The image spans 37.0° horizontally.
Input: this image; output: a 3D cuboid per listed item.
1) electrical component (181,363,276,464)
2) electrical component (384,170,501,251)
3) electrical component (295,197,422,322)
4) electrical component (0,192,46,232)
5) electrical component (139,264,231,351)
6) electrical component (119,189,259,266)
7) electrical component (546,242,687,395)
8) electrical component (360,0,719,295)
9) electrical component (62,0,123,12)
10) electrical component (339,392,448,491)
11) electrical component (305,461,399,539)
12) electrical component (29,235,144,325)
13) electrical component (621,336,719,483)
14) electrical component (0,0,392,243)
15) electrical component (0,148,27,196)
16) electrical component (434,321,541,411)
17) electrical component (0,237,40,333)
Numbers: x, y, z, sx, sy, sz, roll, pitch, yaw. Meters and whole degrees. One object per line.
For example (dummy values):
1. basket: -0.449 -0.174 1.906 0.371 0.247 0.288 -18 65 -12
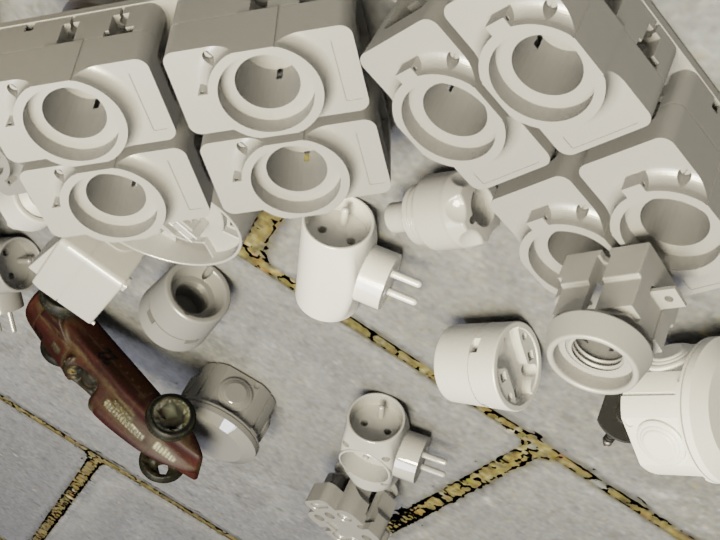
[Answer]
1. electrical component: -0.112 0.118 0.881 0.080 0.051 0.080 19 144 14
2. electrical component: 0.042 -0.032 0.591 0.062 0.043 0.043 -5 133 41
3. electrical component: 0.000 0.000 0.660 0.079 0.043 0.077 22 144 9
4. electrical component: -0.222 -0.053 0.747 0.062 0.043 0.043 -18 124 45
5. electrical component: -0.124 0.024 0.768 0.055 0.055 0.047 36 141 -11
6. electrical component: -0.113 -0.043 0.666 0.099 0.064 0.099 19 144 14
7. electrical component: 0.114 0.023 0.491 0.066 0.055 0.048 -10 130 42
8. electrical component: 0.100 -0.062 0.497 0.186 0.060 0.105 45 142 -22
9. electrical component: -0.148 -0.126 0.591 0.045 0.055 0.045 19 144 14
10. electrical component: 0.028 0.137 0.814 0.079 0.044 0.077 18 144 14
11. electrical component: -0.002 0.189 0.889 0.058 0.057 0.078 -17 125 46
12. electrical component: -0.190 -0.010 0.762 0.061 0.061 0.096 37 144 -12
13. electrical component: 0.188 0.078 0.599 0.051 0.080 0.080 -9 131 49
14. electrical component: -0.085 -0.079 0.545 0.186 0.060 0.105 -7 136 9
15. electrical component: -0.232 -0.095 0.689 0.050 0.055 0.089 -4 134 38
16. electrical component: 0.079 0.059 0.672 0.047 0.055 0.055 -1 136 40
17. electrical component: -0.293 0.013 0.863 0.077 0.044 0.079 0 106 35
